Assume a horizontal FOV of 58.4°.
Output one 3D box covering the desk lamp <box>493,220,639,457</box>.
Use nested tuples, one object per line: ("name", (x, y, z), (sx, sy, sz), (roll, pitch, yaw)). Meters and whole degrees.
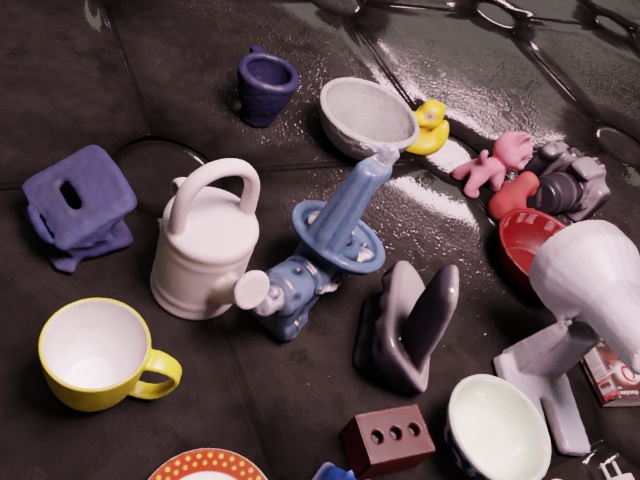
("desk lamp", (0.304, 0.112, 0.665), (0.118, 0.213, 0.203), (10, 48, -16))

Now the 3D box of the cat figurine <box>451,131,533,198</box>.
("cat figurine", (0.297, -0.137, 0.948), (0.128, 0.117, 0.067), (-14, 58, -33))

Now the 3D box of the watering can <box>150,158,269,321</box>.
("watering can", (-0.109, -0.003, 0.595), (0.172, 0.194, 0.101), (38, 47, 11))

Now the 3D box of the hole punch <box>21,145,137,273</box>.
("hole punch", (-0.264, -0.037, 0.627), (0.101, 0.091, 0.108), (-24, 63, -37))

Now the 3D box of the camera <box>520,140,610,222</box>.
("camera", (0.408, -0.103, 0.979), (0.137, 0.100, 0.143), (-16, 59, -34))

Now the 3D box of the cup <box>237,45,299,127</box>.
("cup", (-0.092, -0.229, 0.870), (0.092, 0.095, 0.117), (-7, 54, -29))

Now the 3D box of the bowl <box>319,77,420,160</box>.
("bowl", (0.068, -0.179, 0.912), (0.168, 0.074, 0.167), (13, 47, -14))

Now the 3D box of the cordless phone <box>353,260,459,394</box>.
("cordless phone", (0.115, 0.070, 0.637), (0.094, 0.185, 0.147), (18, 46, -9))

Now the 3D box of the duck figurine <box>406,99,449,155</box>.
("duck figurine", (0.184, -0.199, 0.973), (0.105, 0.086, 0.077), (-11, 56, -31))

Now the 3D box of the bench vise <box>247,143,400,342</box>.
("bench vise", (0.016, 0.008, 0.624), (0.121, 0.219, 0.207), (26, 45, -1))

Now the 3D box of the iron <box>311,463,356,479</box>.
("iron", (0.029, 0.282, 0.444), (0.119, 0.141, 0.258), (11, 48, -15))

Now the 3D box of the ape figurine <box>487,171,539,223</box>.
("ape figurine", (0.316, -0.070, 0.916), (0.076, 0.092, 0.077), (4, 50, -21))
